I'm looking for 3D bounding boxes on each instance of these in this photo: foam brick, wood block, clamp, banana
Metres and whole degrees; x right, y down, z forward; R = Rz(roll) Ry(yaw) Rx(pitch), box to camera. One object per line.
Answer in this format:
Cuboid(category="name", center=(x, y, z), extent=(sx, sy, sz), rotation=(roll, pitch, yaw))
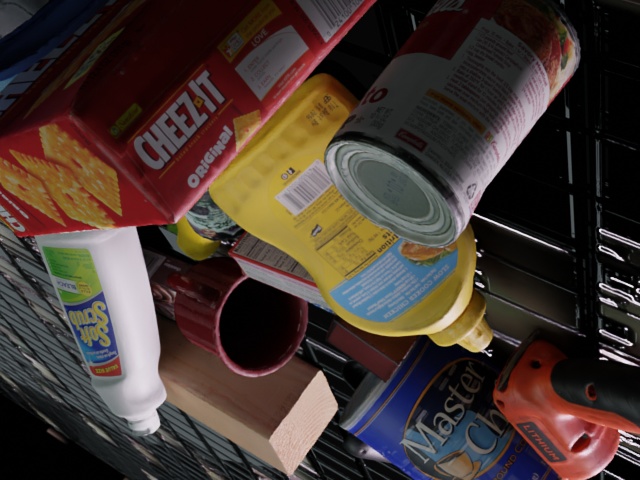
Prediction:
Cuboid(category="foam brick", center=(0.047, 0.044, 0.703), extent=(0.051, 0.078, 0.053), rotation=(34, 160, 7))
Cuboid(category="wood block", center=(-0.095, 0.143, 1.104), extent=(0.206, 0.090, 0.091), rotation=(25, 155, 29))
Cuboid(category="clamp", center=(0.082, 0.179, 0.907), extent=(0.171, 0.120, 0.039), rotation=(36, 118, -7))
Cuboid(category="banana", center=(-0.109, -0.029, 0.846), extent=(0.070, 0.037, 0.198), rotation=(31, 158, 12))

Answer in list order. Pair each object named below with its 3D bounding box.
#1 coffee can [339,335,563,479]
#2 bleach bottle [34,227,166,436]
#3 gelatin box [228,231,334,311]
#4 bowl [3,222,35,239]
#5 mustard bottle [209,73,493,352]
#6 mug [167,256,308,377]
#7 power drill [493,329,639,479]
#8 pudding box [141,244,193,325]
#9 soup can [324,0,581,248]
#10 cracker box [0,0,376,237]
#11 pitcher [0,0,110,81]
Cuboid(category="coffee can", center=(0.099, 0.133, 0.767), extent=(0.140, 0.102, 0.103), rotation=(36, 159, 1))
Cuboid(category="bleach bottle", center=(-0.195, 0.081, 1.026), extent=(0.103, 0.068, 0.251), rotation=(5, 121, 34))
Cuboid(category="gelatin box", center=(-0.005, 0.001, 0.699), extent=(0.089, 0.073, 0.030), rotation=(18, 152, 40))
Cuboid(category="bowl", center=(-0.314, -0.073, 1.047), extent=(0.162, 0.055, 0.162), rotation=(32, 158, 14))
Cuboid(category="mustard bottle", center=(0.034, 0.000, 0.621), extent=(0.191, 0.096, 0.058), rotation=(44, -163, -18))
Cuboid(category="mug", center=(-0.079, 0.055, 0.893), extent=(0.117, 0.093, 0.082), rotation=(27, 173, -37))
Cuboid(category="power drill", center=(0.208, 0.118, 0.635), extent=(0.184, 0.057, 0.188), rotation=(50, 153, -20))
Cuboid(category="pudding box", center=(-0.134, 0.056, 1.054), extent=(0.114, 0.039, 0.090), rotation=(21, 153, 35))
Cuboid(category="soup can", center=(0.056, -0.055, 0.453), extent=(0.068, 0.102, 0.068), rotation=(31, 158, 14))
Cuboid(category="cracker box", center=(-0.088, -0.083, 0.534), extent=(0.072, 0.164, 0.214), rotation=(49, 155, -23))
Cuboid(category="pitcher", center=(-0.203, -0.140, 0.486), extent=(0.149, 0.242, 0.145), rotation=(29, 161, 34))
